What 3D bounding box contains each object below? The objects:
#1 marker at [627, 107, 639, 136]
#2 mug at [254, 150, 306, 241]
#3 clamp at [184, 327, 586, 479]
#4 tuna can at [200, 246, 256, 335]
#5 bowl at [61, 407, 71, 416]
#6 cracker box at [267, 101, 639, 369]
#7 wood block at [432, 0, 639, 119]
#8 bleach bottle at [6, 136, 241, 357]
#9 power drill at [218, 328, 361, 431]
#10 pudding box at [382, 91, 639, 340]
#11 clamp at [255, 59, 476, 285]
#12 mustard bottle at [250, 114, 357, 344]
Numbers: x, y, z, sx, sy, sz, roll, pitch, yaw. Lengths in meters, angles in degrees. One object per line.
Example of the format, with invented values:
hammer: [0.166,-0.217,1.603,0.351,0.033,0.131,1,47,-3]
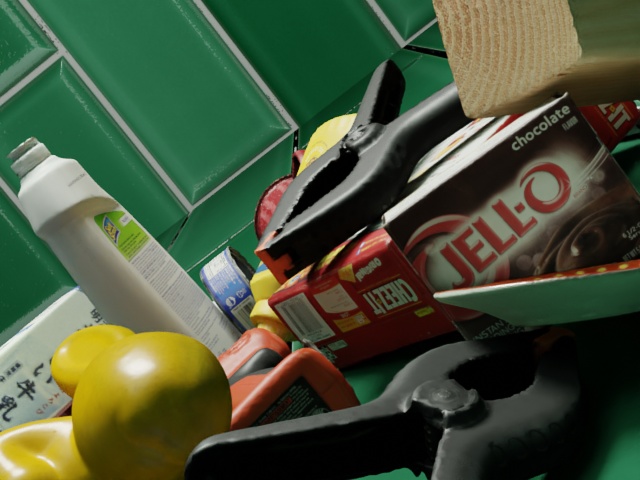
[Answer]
marker: [0.200,-0.078,0.721,0.020,0.020,0.121,-41,10,-14]
mug: [-0.010,-0.024,0.977,0.093,0.117,0.081,-5,10,-11]
clamp: [0.036,0.073,0.405,0.120,0.039,0.171,18,28,31]
tuna can: [-0.062,0.048,0.895,0.034,0.086,0.086,-39,9,4]
bowl: [-0.185,0.157,0.929,0.162,0.055,0.162,-37,10,7]
cracker box: [0.086,-0.017,0.684,0.213,0.072,0.164,-43,7,-30]
wood block: [0.173,-0.130,0.595,0.205,0.090,0.091,-10,-8,-34]
bleach bottle: [-0.155,0.023,0.852,0.068,0.251,0.102,-35,10,14]
power drill: [-0.066,0.124,0.641,0.184,0.057,0.188,-45,12,-19]
pudding box: [0.101,-0.006,0.537,0.113,0.090,0.039,-37,8,6]
clamp: [0.042,-0.056,0.652,0.165,0.036,0.209,-6,38,53]
mustard bottle: [-0.006,0.001,0.798,0.096,0.058,0.191,-20,43,57]
